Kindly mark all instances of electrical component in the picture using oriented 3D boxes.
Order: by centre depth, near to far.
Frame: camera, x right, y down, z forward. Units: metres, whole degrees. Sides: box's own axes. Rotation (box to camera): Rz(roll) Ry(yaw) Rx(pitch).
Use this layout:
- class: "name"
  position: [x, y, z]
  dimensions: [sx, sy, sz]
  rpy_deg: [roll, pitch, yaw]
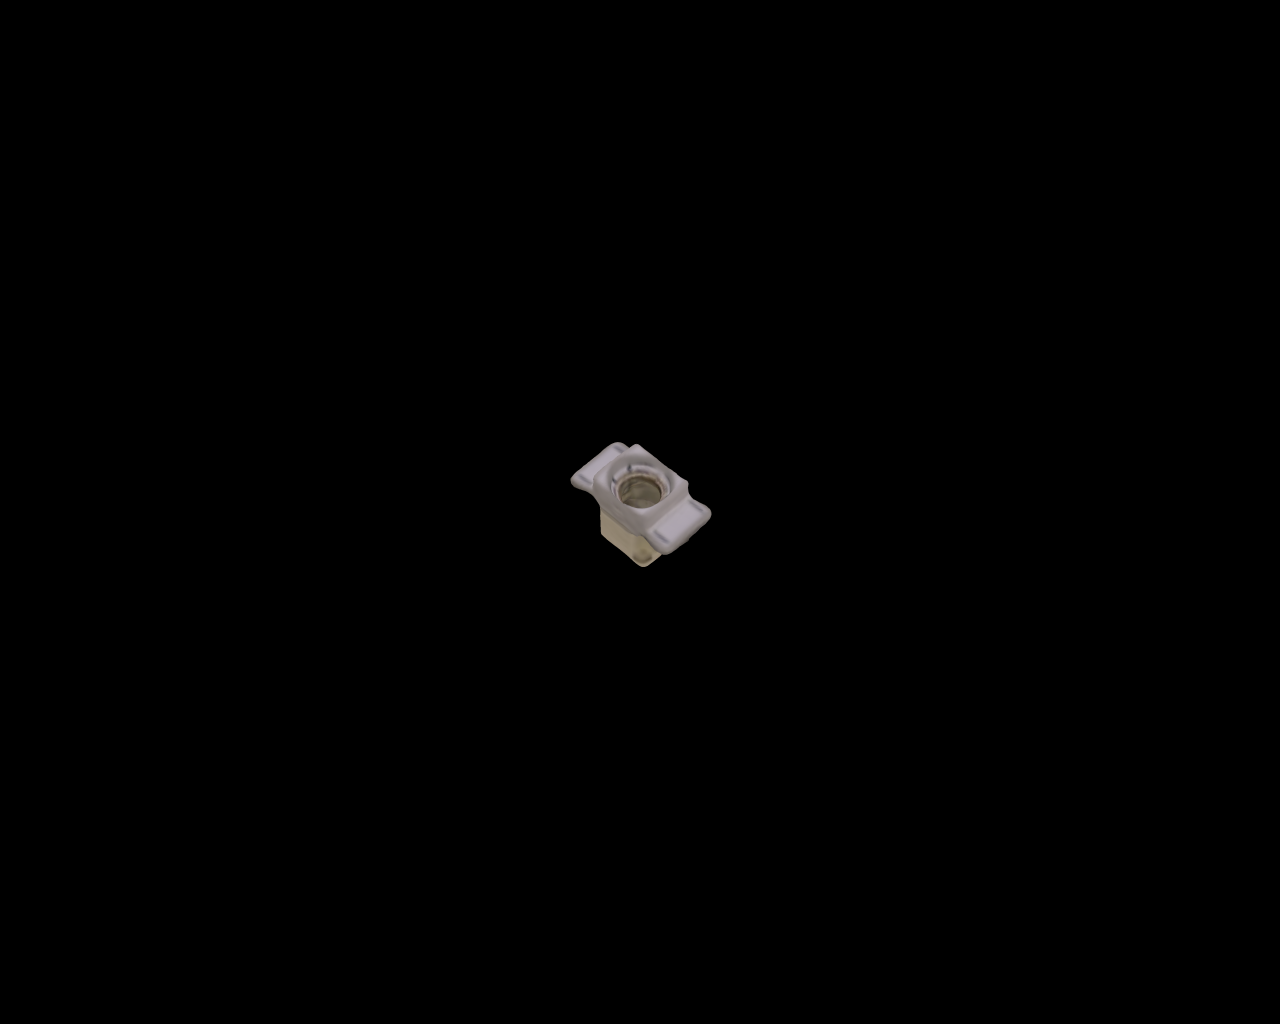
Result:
- class: "electrical component"
  position: [0.001, -0.003, 0.650]
  dimensions: [0.042, 0.063, 0.081]
  rpy_deg: [-39, 63, -24]
